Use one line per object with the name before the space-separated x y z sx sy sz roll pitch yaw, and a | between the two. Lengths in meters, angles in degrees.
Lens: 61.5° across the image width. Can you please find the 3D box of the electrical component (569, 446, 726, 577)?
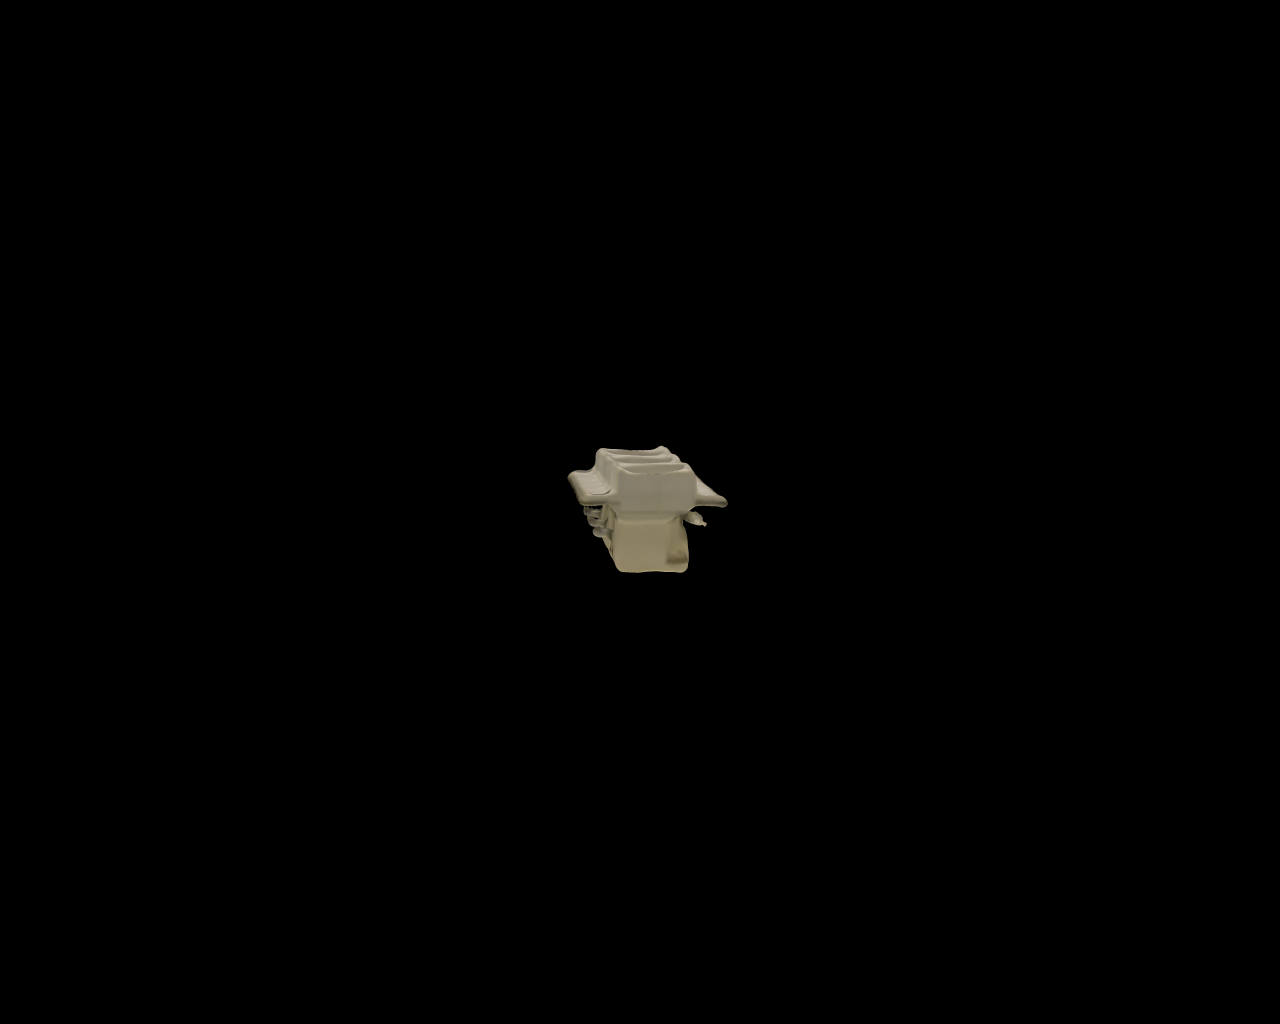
electrical component | 0.001 -0.003 0.650 0.079 0.063 0.121 -1 9 -7
